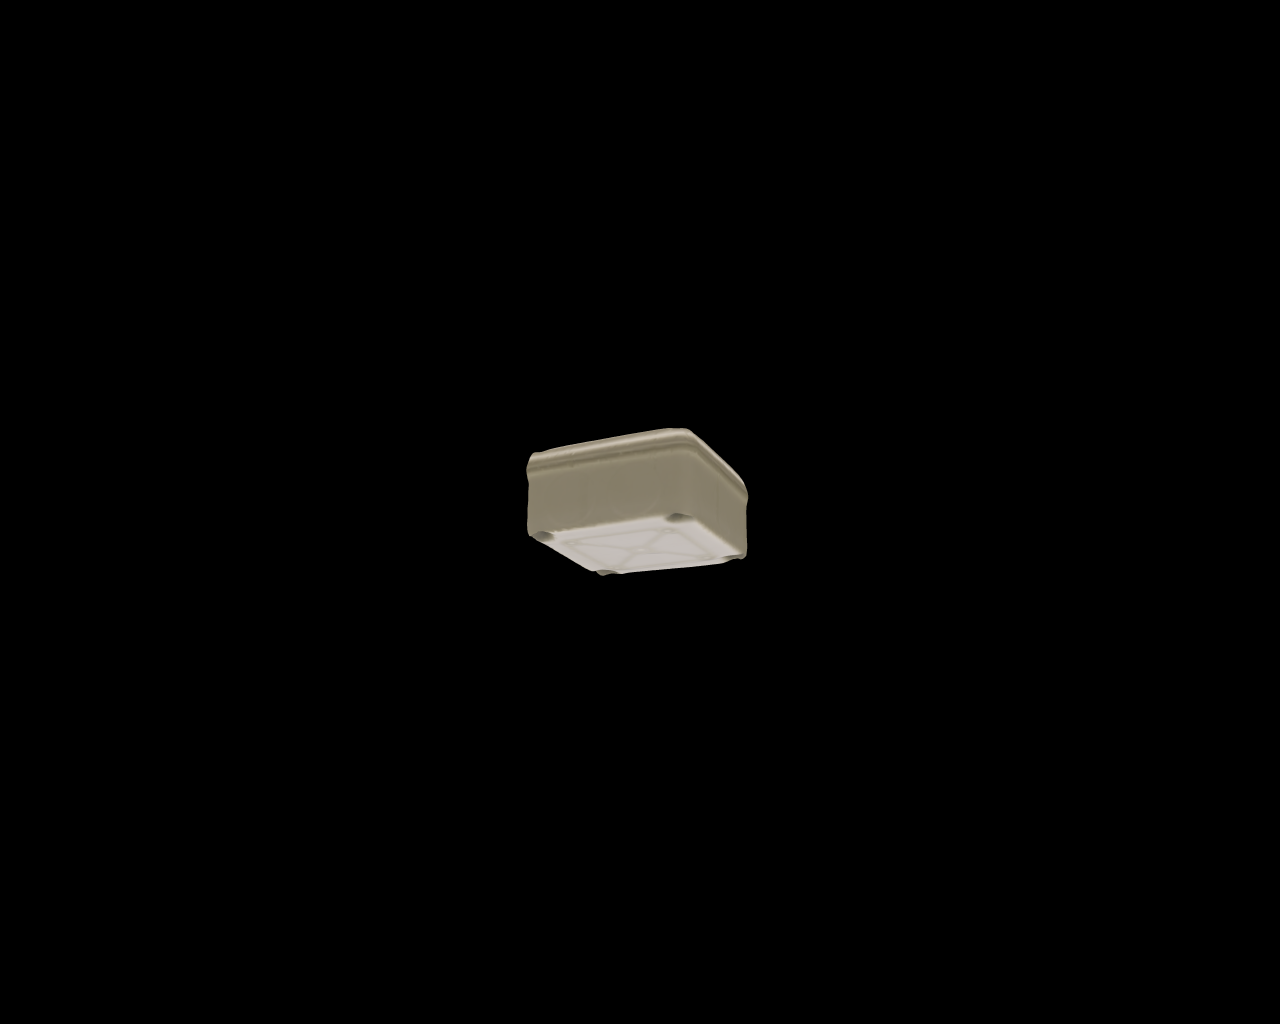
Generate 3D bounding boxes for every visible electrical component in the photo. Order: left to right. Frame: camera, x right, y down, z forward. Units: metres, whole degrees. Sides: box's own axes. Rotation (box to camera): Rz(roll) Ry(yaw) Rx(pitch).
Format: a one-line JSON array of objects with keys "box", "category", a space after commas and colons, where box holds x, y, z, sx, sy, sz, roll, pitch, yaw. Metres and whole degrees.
[{"box": [0.001, -0.003, 0.650, 0.109, 0.056, 0.108, -8, -20, 22], "category": "electrical component"}]
